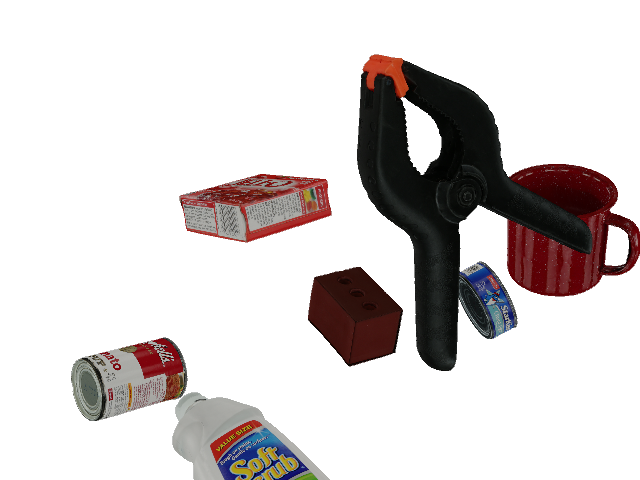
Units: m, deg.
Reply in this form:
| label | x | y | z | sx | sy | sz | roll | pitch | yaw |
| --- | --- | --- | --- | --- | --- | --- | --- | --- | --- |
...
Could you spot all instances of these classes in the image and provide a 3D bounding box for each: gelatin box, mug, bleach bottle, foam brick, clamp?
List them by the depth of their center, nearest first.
| label | x | y | z | sx | sy | sz | roll | pitch | yaw |
| --- | --- | --- | --- | --- | --- | --- | --- | --- | --- |
| clamp | 0.064 | -0.015 | 0.562 | 0.171 | 0.120 | 0.039 | 48 | -16 | -23 |
| gelatin box | -0.047 | -0.025 | 0.759 | 0.073 | 0.030 | 0.089 | -18 | 16 | -32 |
| bleach bottle | -0.054 | 0.195 | 0.833 | 0.102 | 0.068 | 0.251 | -20 | 32 | -26 |
| mug | 0.208 | -0.004 | 0.887 | 0.117 | 0.081 | 0.093 | 15 | 36 | 28 |
| foam brick | 0.031 | 0.068 | 0.977 | 0.052 | 0.051 | 0.078 | -13 | 37 | -28 |

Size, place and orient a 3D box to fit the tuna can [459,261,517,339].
| label | x | y | z | sx | sy | sz | roll | pitch | yaw |
| --- | --- | --- | --- | --- | --- | --- | --- | --- | --- |
| tuna can | 0.188 | 0.069 | 1.223 | 0.033 | 0.086 | 0.086 | -27 | 4 | -9 |

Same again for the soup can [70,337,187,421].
| label | x | y | z | sx | sy | sz | roll | pitch | yaw |
| --- | --- | --- | --- | --- | --- | --- | --- | --- | --- |
| soup can | -0.201 | 0.145 | 1.119 | 0.102 | 0.068 | 0.069 | -11 | 7 | -40 |
